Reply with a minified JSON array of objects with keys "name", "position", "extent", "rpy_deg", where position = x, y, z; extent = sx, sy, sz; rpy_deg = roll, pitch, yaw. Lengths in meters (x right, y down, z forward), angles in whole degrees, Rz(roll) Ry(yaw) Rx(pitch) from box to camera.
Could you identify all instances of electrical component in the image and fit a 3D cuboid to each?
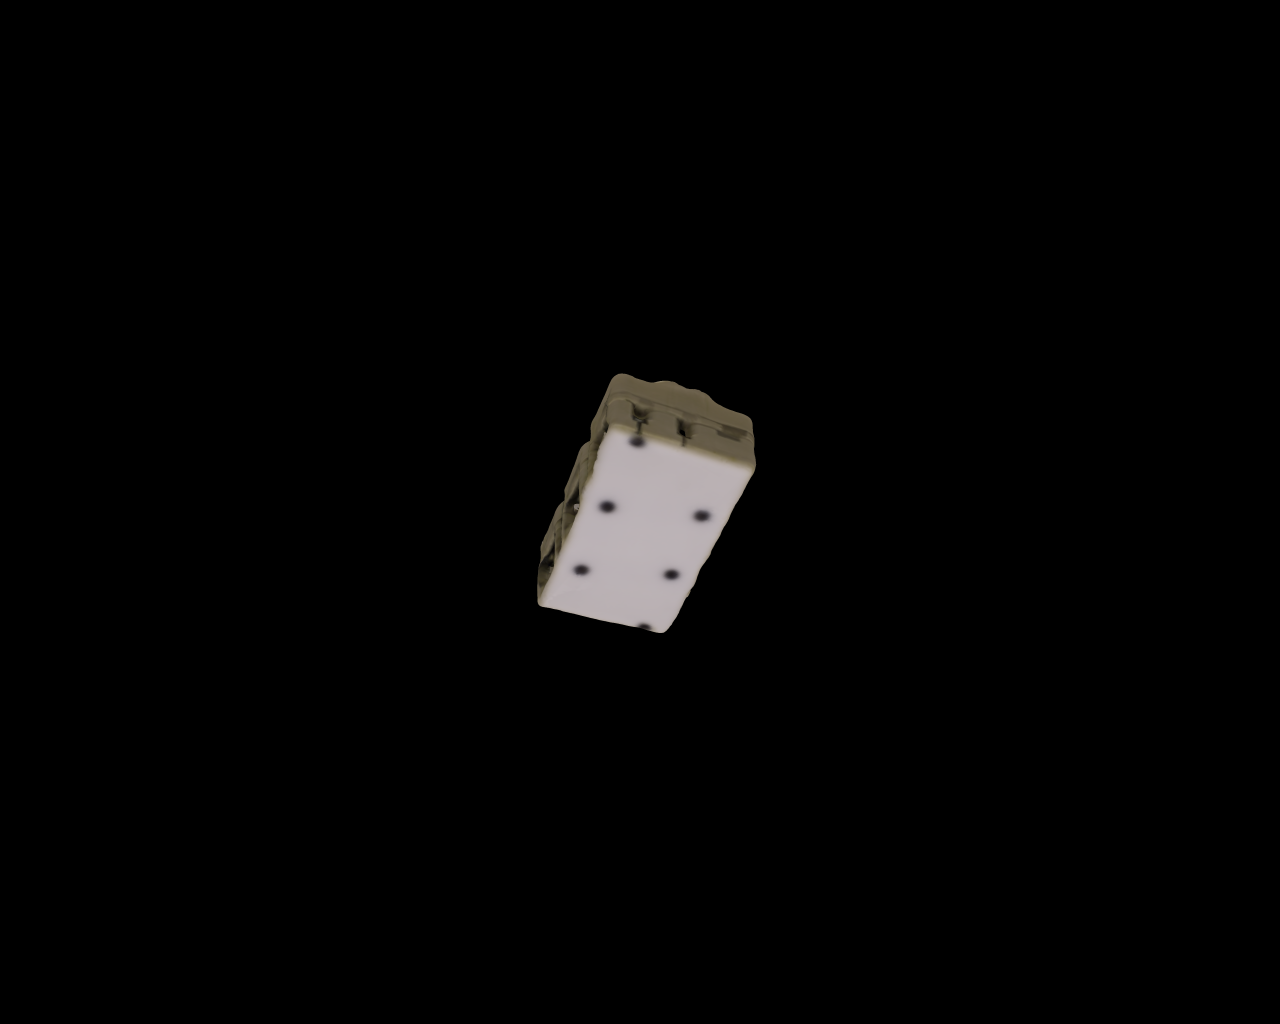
[{"name":"electrical component","position":[0.001,-0.003,0.650],"extent":[0.089,0.150,0.062],"rpy_deg":[16,40,-13]}]
